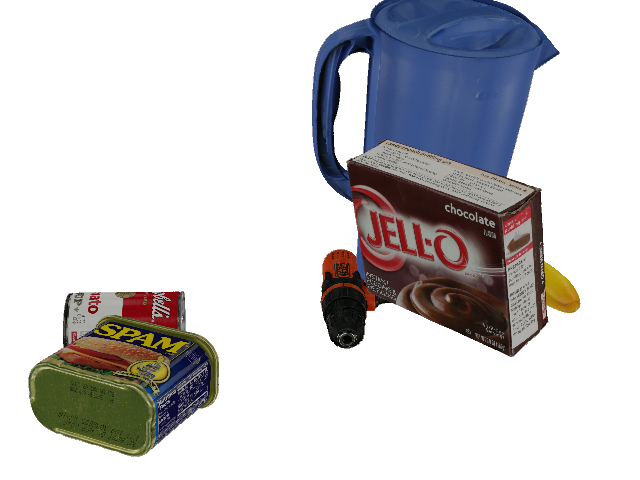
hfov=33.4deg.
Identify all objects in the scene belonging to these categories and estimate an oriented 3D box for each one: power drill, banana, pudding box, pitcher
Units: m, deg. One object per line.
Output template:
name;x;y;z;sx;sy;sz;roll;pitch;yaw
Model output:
power drill;0.093;0.063;1.225;0.187;0.057;0.184;-1;28;-1
banana;0.176;0.032;1.061;0.198;0.037;0.069;13;40;35
pudding box;0.069;0.001;0.587;0.114;0.090;0.039;21;44;41
pitcher;0.083;-0.070;0.868;0.149;0.243;0.144;25;37;27

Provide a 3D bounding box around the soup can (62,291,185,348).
soup can;-0.172;0.079;0.947;0.102;0.068;0.068;0;0;-4

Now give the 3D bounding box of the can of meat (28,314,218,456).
can of meat;-0.133;0.097;0.723;0.102;0.057;0.083;11;21;21
